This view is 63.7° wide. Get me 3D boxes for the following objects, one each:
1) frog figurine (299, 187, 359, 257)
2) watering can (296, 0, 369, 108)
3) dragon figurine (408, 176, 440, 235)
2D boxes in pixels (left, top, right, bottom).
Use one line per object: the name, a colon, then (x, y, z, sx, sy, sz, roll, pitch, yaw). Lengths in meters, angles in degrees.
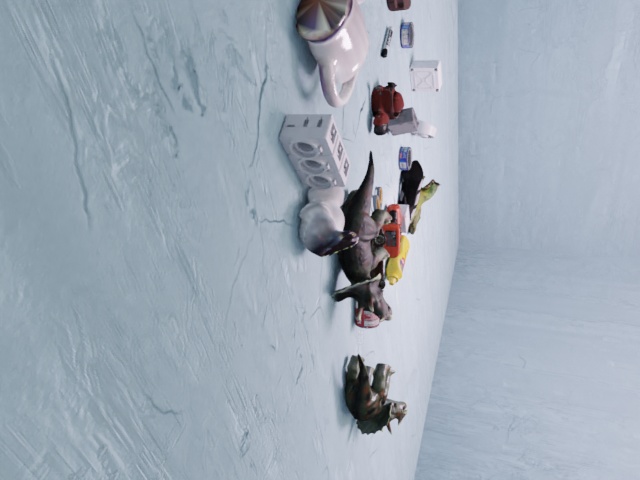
frog figurine: (0.003, -0.052, 1.033, 0.137, 0.121, 0.161, 6, 53, -62)
watering can: (0.043, -0.437, 1.015, 0.221, 0.104, 0.353, 48, 50, -62)
dragon figurine: (0.400, -0.142, 2.094, 0.411, 0.123, 0.241, -7, 118, -68)
